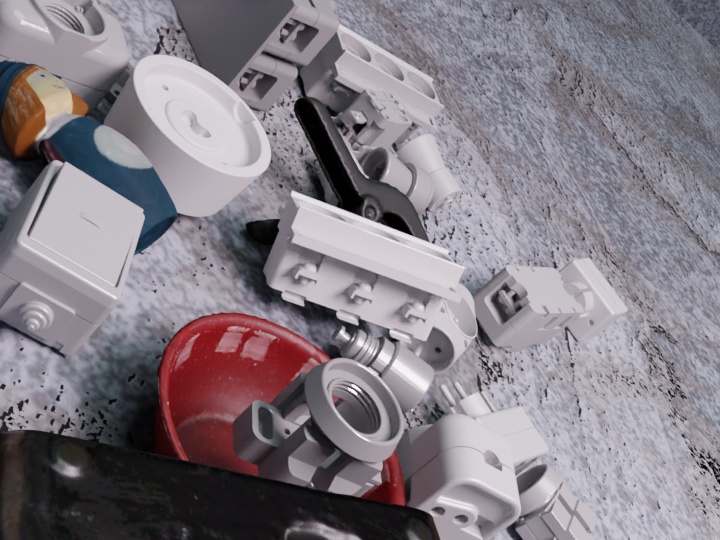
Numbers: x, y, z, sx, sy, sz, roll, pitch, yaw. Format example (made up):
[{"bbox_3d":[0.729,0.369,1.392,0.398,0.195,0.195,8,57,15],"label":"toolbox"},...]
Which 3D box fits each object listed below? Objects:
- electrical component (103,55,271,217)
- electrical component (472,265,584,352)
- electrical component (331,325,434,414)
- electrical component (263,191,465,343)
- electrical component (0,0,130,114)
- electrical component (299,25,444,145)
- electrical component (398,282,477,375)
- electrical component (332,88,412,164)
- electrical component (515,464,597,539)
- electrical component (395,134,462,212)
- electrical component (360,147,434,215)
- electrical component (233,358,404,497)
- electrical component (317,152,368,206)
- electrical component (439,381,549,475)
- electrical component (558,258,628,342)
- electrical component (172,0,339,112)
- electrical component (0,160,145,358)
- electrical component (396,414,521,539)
[{"bbox_3d":[-0.121,-0.085,0.725,0.108,0.060,0.108,32,32,-23],"label":"electrical component"},{"bbox_3d":[0.140,0.033,0.921,0.089,0.056,0.050,2,51,-52],"label":"electrical component"},{"bbox_3d":[0.014,0.065,0.734,0.078,0.040,0.040,38,30,-14],"label":"electrical component"},{"bbox_3d":[0.000,0.000,0.737,0.121,0.063,0.078,20,12,-16],"label":"electrical component"},{"bbox_3d":[-0.203,-0.150,0.703,0.095,0.059,0.053,16,41,-43],"label":"electrical component"},{"bbox_3d":[0.009,-0.168,0.999,0.121,0.063,0.078,23,36,-36],"label":"electrical component"},{"bbox_3d":[0.049,0.028,0.814,0.079,0.044,0.077,54,27,-12],"label":"electrical component"},{"bbox_3d":[0.007,-0.123,0.939,0.081,0.064,0.042,-4,56,-55],"label":"electrical component"},{"bbox_3d":[0.130,0.170,0.749,0.055,0.048,0.066,53,29,-2],"label":"electrical component"},{"bbox_3d":[0.065,-0.087,0.993,0.044,0.044,0.065,-9,65,-56],"label":"electrical component"},{"bbox_3d":[0.031,-0.075,0.927,0.055,0.045,0.045,25,35,-33],"label":"electrical component"},{"bbox_3d":[-0.015,0.081,0.540,0.078,0.057,0.058,28,33,-28],"label":"electrical component"},{"bbox_3d":[-0.013,-0.071,0.873,0.040,0.040,0.046,20,33,-38],"label":"electrical component"},{"bbox_3d":[0.082,0.111,0.756,0.066,0.047,0.076,-2,54,-53],"label":"electrical component"},{"bbox_3d":[0.204,0.029,1.020,0.077,0.047,0.065,-7,58,-55],"label":"electrical component"},{"bbox_3d":[-0.097,-0.236,0.902,0.060,0.105,0.186,11,44,-46],"label":"electrical component"},{"bbox_3d":[-0.159,-0.005,0.575,0.062,0.061,0.096,33,31,-22],"label":"electrical component"},{"bbox_3d":[0.045,0.131,0.632,0.054,0.095,0.059,31,32,-25],"label":"electrical component"}]
